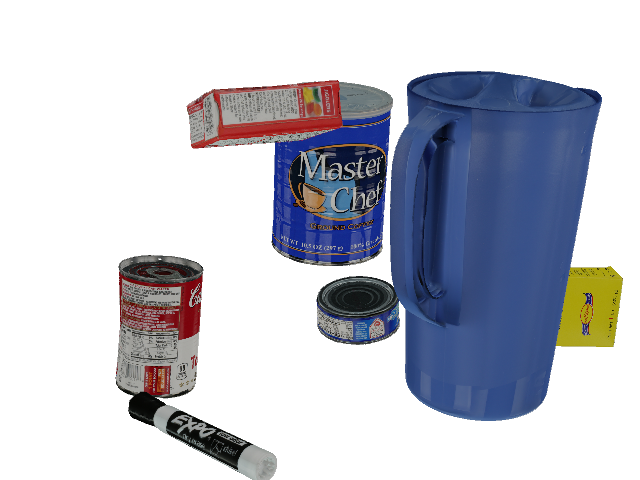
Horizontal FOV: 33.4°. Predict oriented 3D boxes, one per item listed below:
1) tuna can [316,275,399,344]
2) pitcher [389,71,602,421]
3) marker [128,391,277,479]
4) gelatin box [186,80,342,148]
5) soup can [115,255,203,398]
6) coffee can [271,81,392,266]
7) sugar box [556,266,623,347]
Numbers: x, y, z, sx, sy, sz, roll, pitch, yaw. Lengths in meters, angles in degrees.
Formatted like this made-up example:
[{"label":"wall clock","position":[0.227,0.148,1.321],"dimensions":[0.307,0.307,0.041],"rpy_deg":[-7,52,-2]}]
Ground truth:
[{"label":"tuna can","position":[0.039,0.070,1.095],"dimensions":[0.086,0.034,0.086],"rpy_deg":[-3,27,1]},{"label":"pitcher","position":[0.114,0.005,0.768],"dimensions":[0.149,0.243,0.145],"rpy_deg":[1,20,-3]},{"label":"marker","position":[-0.076,0.119,0.657],"dimensions":[0.121,0.020,0.020],"rpy_deg":[17,11,39]},{"label":"gelatin box","position":[-0.035,-0.074,0.627],"dimensions":[0.073,0.030,0.089],"rpy_deg":[-6,3,-16]},{"label":"soup can","position":[-0.132,0.070,0.870],"dimensions":[0.068,0.102,0.068],"rpy_deg":[5,14,-1]},{"label":"coffee can","position":[0.009,-0.061,0.951],"dimensions":[0.103,0.140,0.103],"rpy_deg":[2,22,-1]},{"label":"sugar box","position":[0.266,0.079,1.280],"dimensions":[0.176,0.093,0.048],"rpy_deg":[0,18,-6]}]
